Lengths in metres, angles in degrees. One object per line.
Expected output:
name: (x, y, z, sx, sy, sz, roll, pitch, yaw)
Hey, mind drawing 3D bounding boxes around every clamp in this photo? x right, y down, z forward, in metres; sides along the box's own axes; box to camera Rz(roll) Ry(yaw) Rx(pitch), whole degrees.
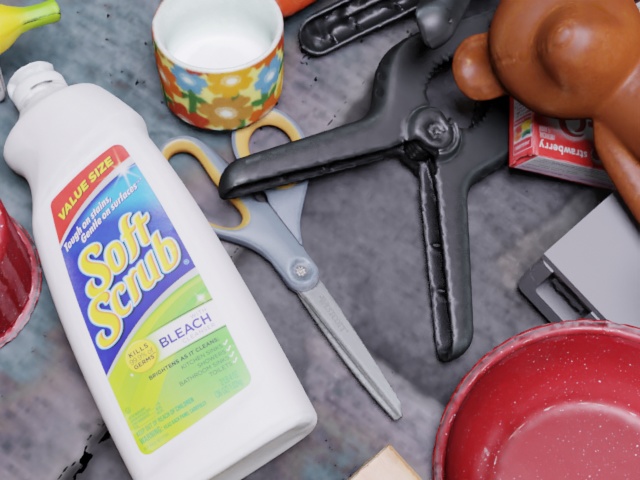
clamp: (0.049, -0.058, 0.609, 0.164, 0.036, 0.210, 30, 68, -10)
clamp: (0.067, -0.157, 0.638, 0.120, 0.039, 0.171, 8, 40, 42)

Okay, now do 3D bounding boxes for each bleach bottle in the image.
bleach bottle: (-0.105, 0.014, 0.563, 0.102, 0.068, 0.251, -33, 73, -1)

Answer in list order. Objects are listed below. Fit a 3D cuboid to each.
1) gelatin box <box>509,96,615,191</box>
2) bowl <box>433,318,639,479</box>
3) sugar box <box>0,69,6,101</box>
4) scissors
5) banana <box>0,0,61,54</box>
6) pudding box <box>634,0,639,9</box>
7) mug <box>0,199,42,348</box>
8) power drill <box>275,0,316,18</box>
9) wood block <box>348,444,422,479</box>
gelatin box: (0.154, -0.072, 0.621, 0.089, 0.030, 0.073, 10, 73, -23)
bowl: (0.131, 0.121, 0.521, 0.162, 0.055, 0.162, 0, 89, 15)
sugar box: (-0.274, -0.101, 0.594, 0.176, 0.048, 0.093, -17, 73, -15)
scissors: (-0.004, 0.001, 0.603, 0.202, 0.016, 0.096, 40, 72, 8)
banana: (-0.241, -0.145, 0.573, 0.198, 0.037, 0.069, 30, 48, 2)
pudding box: (0.245, -0.152, 0.649, 0.113, 0.039, 0.090, 31, 70, -20)
mug: (-0.203, 0.017, 0.541, 0.093, 0.081, 0.117, 45, 72, 9)
power drill: (0.008, -0.247, 0.615, 0.184, 0.057, 0.187, -38, 122, -25)
wood block: (0.066, 0.207, 0.501, 0.090, 0.090, 0.206, -40, 80, -16)
